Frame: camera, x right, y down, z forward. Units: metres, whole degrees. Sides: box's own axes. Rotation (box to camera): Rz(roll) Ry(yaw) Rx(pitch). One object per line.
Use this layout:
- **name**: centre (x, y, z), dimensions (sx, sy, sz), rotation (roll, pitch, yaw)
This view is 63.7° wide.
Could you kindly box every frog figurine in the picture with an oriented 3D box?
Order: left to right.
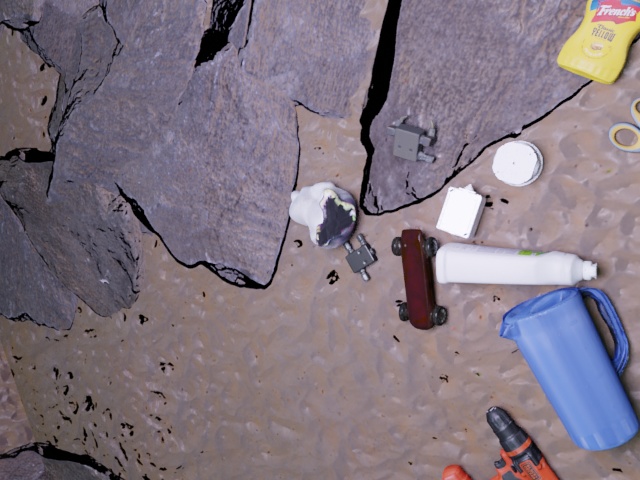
- **frog figurine**: centre (0.003, -0.055, 1.098), dimensions (0.160, 0.123, 0.136), rotation (-160, 60, -64)
